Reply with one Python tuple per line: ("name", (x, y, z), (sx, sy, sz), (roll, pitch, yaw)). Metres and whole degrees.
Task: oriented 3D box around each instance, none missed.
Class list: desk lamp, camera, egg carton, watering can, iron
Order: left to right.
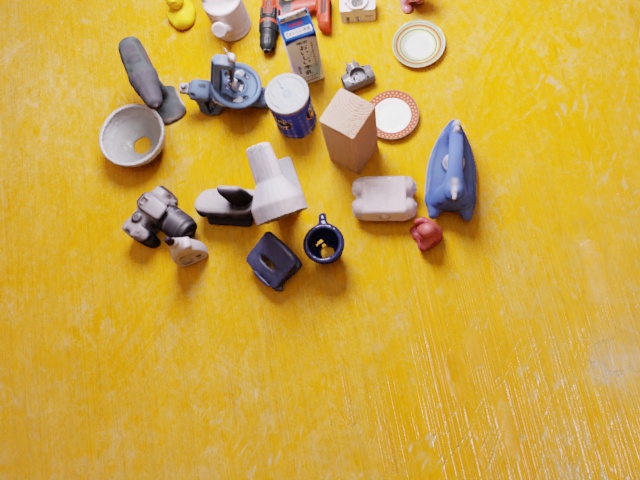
("camera", (-0.373, -0.041, 1.354), (0.136, 0.101, 0.143), (34, 82, 14))
("watering can", (-0.240, -0.585, 1.425), (0.101, 0.194, 0.173), (-23, 74, 1))
("desk lamp", (-0.102, -0.117, 1.282), (0.118, 0.214, 0.203), (-20, 74, 2))
("egg carton", (0.148, -0.095, 1.322), (0.150, 0.069, 0.107), (-1, 76, 7))
("iron", (0.300, -0.179, 1.287), (0.118, 0.141, 0.258), (3, 76, 8))

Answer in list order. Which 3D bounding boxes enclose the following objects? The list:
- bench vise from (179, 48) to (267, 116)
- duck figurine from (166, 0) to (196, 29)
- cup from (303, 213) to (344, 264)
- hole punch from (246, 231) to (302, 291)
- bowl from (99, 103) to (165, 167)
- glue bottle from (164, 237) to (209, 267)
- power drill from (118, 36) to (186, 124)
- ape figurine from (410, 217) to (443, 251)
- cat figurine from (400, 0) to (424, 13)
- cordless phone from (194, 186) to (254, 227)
("bench vise", (-0.237, -0.364, 1.356), (0.207, 0.220, 0.121), (-18, 75, 2))
("duck figurine", (-0.375, -0.616, 1.505), (0.077, 0.086, 0.104), (-17, 75, 3))
("cup", (0.012, 0.005, 1.300), (0.091, 0.095, 0.118), (-6, 75, 6))
("hole punch", (-0.107, 0.050, 1.305), (0.108, 0.091, 0.101), (43, 85, 15))
("bowl", (-0.456, -0.250, 1.430), (0.167, 0.075, 0.167), (-2, 76, 6))
("glue bottle", (-0.313, 0.018, 1.295), (0.078, 0.173, 0.037), (-23, 74, 1))
("power drill", (-0.402, -0.370, 1.383), (0.075, 0.208, 0.229), (-30, 74, -1))
("ape figurine", (0.237, -0.016, 1.280), (0.076, 0.092, 0.078), (10, 77, 9))
("cat figurine", (0.221, -0.635, 1.422), (0.067, 0.118, 0.127), (-37, 75, -3))
("cordless phone", (-0.223, -0.098, 1.307), (0.147, 0.185, 0.094), (-1, 76, 7))
